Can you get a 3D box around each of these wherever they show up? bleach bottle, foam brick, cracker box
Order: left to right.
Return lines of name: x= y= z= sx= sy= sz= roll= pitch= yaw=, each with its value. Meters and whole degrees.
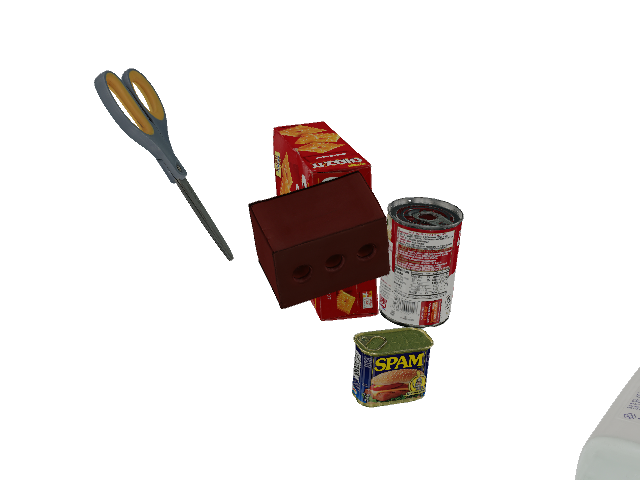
foam brick: x=0.000 y=-0.001 z=0.683 sx=0.078 sy=0.053 sz=0.051 roll=-18 pitch=43 yaw=-12
cracker box: x=0.002 y=-0.027 z=1.168 sx=0.072 sy=0.164 sz=0.214 roll=-8 pitch=19 yaw=-9
bleach bottle: x=0.245 y=0.098 z=0.648 sx=0.103 sy=0.068 sz=0.250 roll=18 pitch=29 yaw=29

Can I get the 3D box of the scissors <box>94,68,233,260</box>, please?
scissors: x=-0.135 y=-0.079 z=0.978 sx=0.016 sy=0.201 sz=0.096 roll=-28 pitch=26 yaw=20

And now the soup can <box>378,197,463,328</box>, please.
soup can: x=0.090 y=0.020 z=0.965 sx=0.068 sy=0.102 sz=0.068 roll=3 pitch=24 yaw=-2

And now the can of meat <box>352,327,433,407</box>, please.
can of meat: x=0.093 y=0.167 z=1.402 sx=0.102 sy=0.084 sz=0.057 roll=-5 pitch=25 yaw=-19
